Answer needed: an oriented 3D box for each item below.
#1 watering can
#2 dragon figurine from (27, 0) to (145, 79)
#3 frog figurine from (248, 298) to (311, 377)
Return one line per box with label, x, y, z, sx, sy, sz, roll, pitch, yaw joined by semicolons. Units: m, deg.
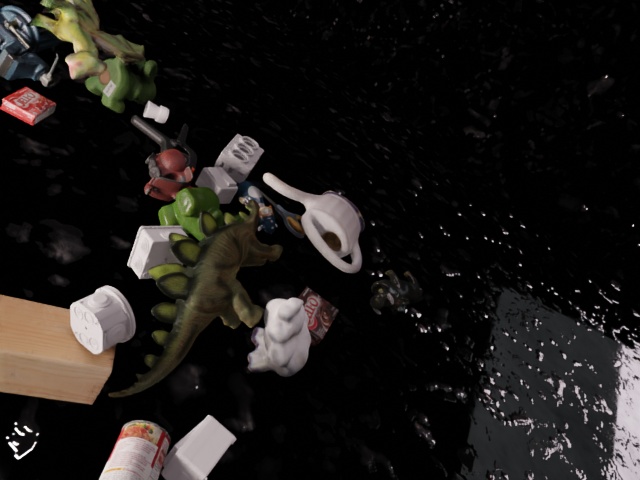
watering can;0.004;-0.068;1.358;0.346;0.102;0.228;50;29;-7
dragon figurine;-0.537;-0.502;1.238;0.240;0.120;0.420;34;33;-25
frog figurine;-0.056;0.165;0.936;0.123;0.157;0.140;38;29;1
